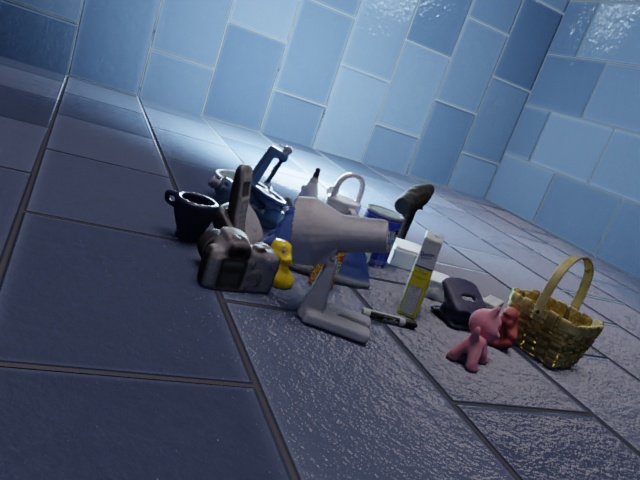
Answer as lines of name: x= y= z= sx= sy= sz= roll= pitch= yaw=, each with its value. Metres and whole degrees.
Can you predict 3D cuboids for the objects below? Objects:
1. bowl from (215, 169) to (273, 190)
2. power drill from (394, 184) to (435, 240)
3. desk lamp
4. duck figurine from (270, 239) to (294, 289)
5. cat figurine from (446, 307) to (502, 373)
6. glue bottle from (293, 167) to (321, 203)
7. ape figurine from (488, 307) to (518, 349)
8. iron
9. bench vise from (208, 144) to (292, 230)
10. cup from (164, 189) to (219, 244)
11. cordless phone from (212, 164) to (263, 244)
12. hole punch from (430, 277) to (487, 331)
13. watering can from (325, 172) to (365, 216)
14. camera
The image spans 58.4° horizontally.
bowl: x=-0.221 y=-0.136 z=1.599 sx=0.167 sy=0.075 sz=0.167 roll=18 pitch=15 yaw=-5
power drill: x=0.269 y=-0.072 z=1.731 sx=0.075 sy=0.208 sz=0.230 roll=25 pitch=16 yaw=21
desk lamp: x=0.026 y=0.044 z=1.020 sx=0.203 sy=0.213 sz=0.118 roll=20 pitch=15 yaw=0
duck figurine: x=-0.088 y=0.038 z=1.141 sx=0.104 sy=0.086 sz=0.078 roll=29 pitch=18 yaw=30
cat figurine: x=0.306 y=0.176 z=1.092 sx=0.067 sy=0.118 sz=0.128 roll=27 pitch=17 yaw=25
glue bottle: x=-0.032 y=-0.120 z=1.591 sx=0.077 sy=0.173 sz=0.037 roll=31 pitch=19 yaw=35
ape figurine: x=0.391 y=0.184 z=1.220 sx=0.076 sy=0.092 sz=0.077 roll=9 pitch=19 yaw=-35
iron: x=0.012 y=0.005 z=1.275 sx=0.258 sy=0.141 sz=0.118 roll=19 pitch=15 yaw=-3
bench vise: x=-0.157 y=-0.139 z=1.412 sx=0.208 sy=0.220 sz=0.121 roll=6 pitch=20 yaw=-41
cup: x=-0.277 y=-0.047 z=1.184 sx=0.117 sy=0.095 sz=0.092 roll=22 pitch=15 yaw=8
cordless phone: x=-0.164 y=-0.078 z=1.258 sx=0.094 sy=0.185 sz=0.148 roll=22 pitch=15 yaw=10
hole punch: x=0.321 y=0.143 z=1.276 sx=0.109 sy=0.091 sz=0.100 roll=11 pitch=18 yaw=-30
watering can: x=0.059 y=-0.098 z=1.588 sx=0.101 sy=0.194 sz=0.172 roll=2 pitch=23 yaw=-48
camera: x=-0.162 y=0.024 z=1.070 sx=0.144 sy=0.101 sz=0.136 roll=9 pitch=18 yaw=-34
